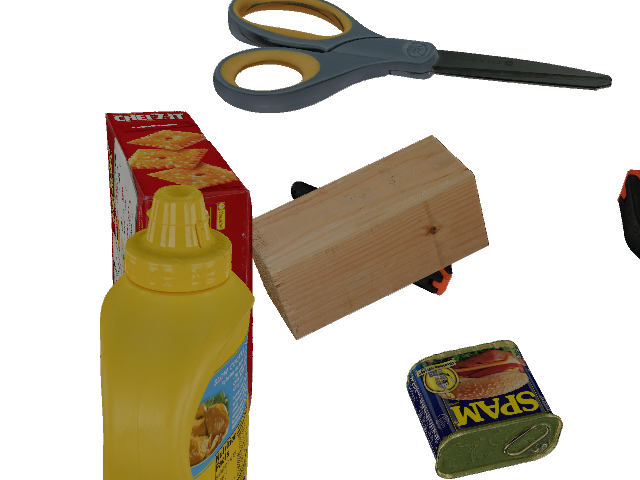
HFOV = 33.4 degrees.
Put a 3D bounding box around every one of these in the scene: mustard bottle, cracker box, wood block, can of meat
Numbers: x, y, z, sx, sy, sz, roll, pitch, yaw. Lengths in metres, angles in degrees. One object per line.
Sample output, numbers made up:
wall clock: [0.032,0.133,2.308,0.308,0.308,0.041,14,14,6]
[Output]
mustard bottle: [-0.057,0.070,0.436,0.058,0.192,0.096,8,23,11]
cracker box: [-0.101,0.013,0.733,0.072,0.164,0.214,-4,20,-15]
wood block: [0.042,-0.004,1.006,0.206,0.091,0.090,-25,37,-8]
can of meat: [0.127,0.131,0.846,0.102,0.057,0.084,-10,45,-11]

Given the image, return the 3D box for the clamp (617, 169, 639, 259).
clamp: [0.267,0.012,0.702,0.120,0.039,0.171,-4,45,-24]

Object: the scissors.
scissors: [0.033,-0.081,0.534,0.202,0.096,0.016,21,-37,20]

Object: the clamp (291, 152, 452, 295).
clamp: [0.073,-0.017,1.229,0.164,0.210,0.036,-13,-39,-26]
